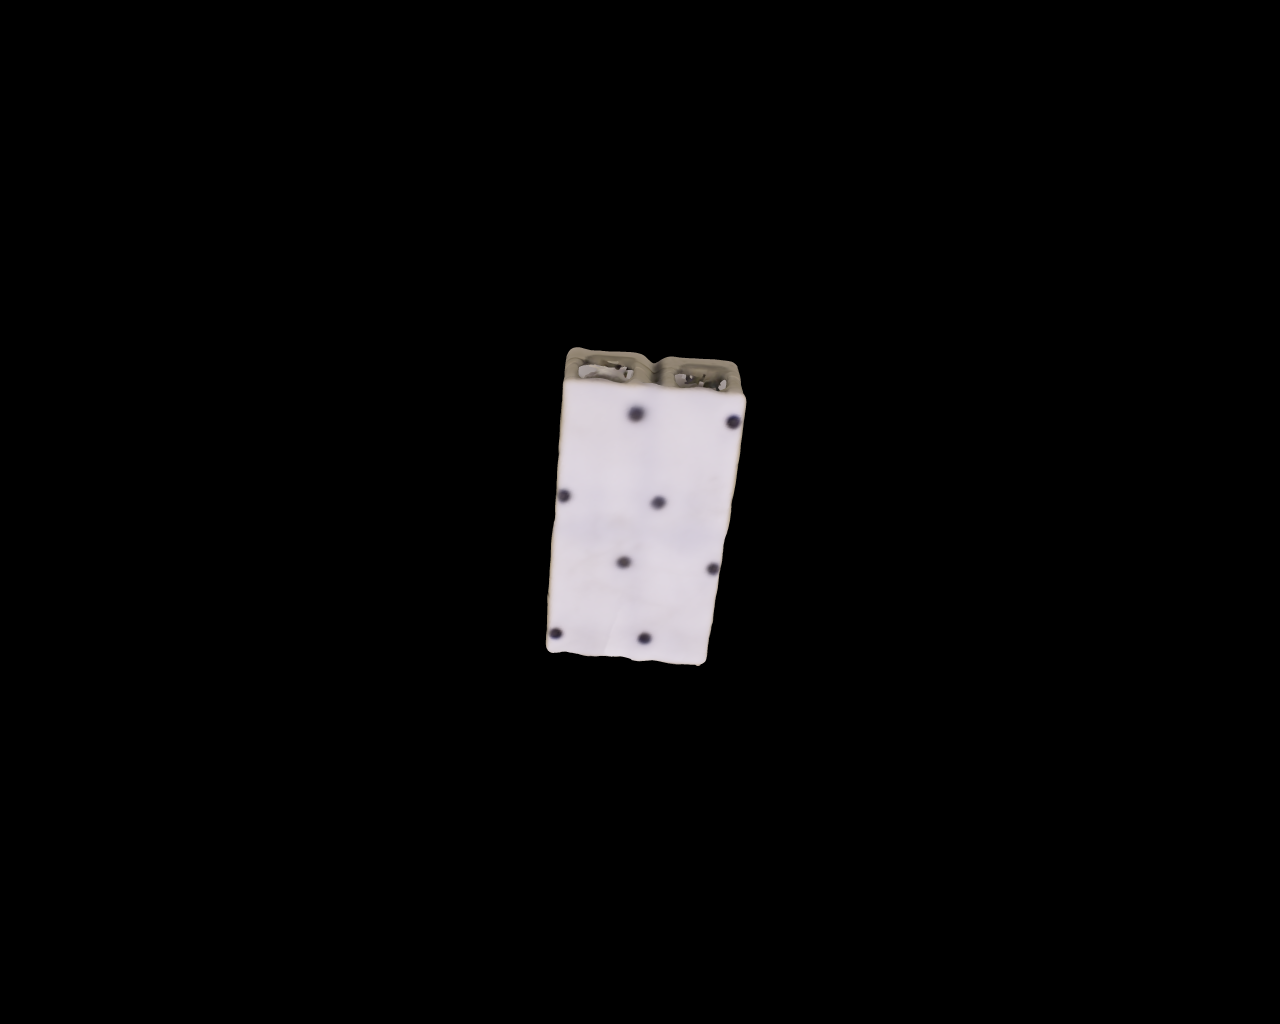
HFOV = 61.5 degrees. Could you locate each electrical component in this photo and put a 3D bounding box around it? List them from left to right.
[{"bbox_3d":[0.001,-0.003,0.650,0.105,0.186,0.060,4,28,-2],"label":"electrical component"}]
